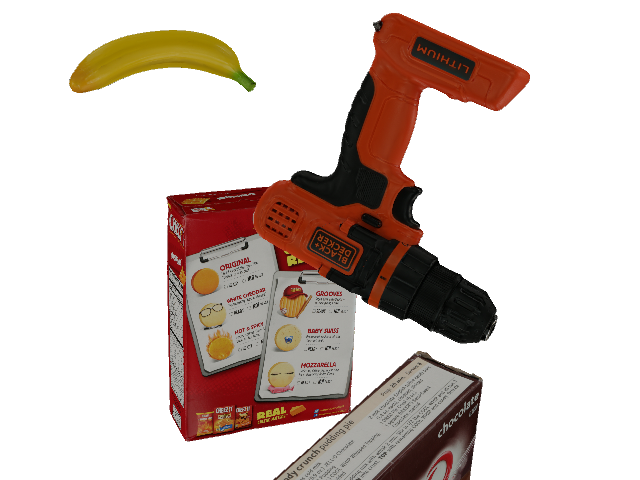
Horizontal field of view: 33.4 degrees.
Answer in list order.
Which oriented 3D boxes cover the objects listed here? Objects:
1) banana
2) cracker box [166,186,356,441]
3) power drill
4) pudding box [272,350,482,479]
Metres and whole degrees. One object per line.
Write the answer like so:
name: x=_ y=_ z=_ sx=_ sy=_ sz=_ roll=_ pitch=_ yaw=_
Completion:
banana: x=-0.160 y=-0.180 z=1.062 sx=0.197 sy=0.070 sz=0.037 roll=-7 pitch=-39 yaw=-30
cracker box: x=-0.053 y=0.061 z=0.962 sx=0.164 sy=0.214 sz=0.072 roll=-6 pitch=21 yaw=-22
power drill: x=0.065 y=-0.043 z=0.718 sx=0.184 sy=0.188 sz=0.057 roll=28 pitch=11 yaw=11
pudding box: x=0.023 y=0.113 z=0.455 sx=0.039 sy=0.090 sz=0.113 roll=23 pitch=40 yaw=28
